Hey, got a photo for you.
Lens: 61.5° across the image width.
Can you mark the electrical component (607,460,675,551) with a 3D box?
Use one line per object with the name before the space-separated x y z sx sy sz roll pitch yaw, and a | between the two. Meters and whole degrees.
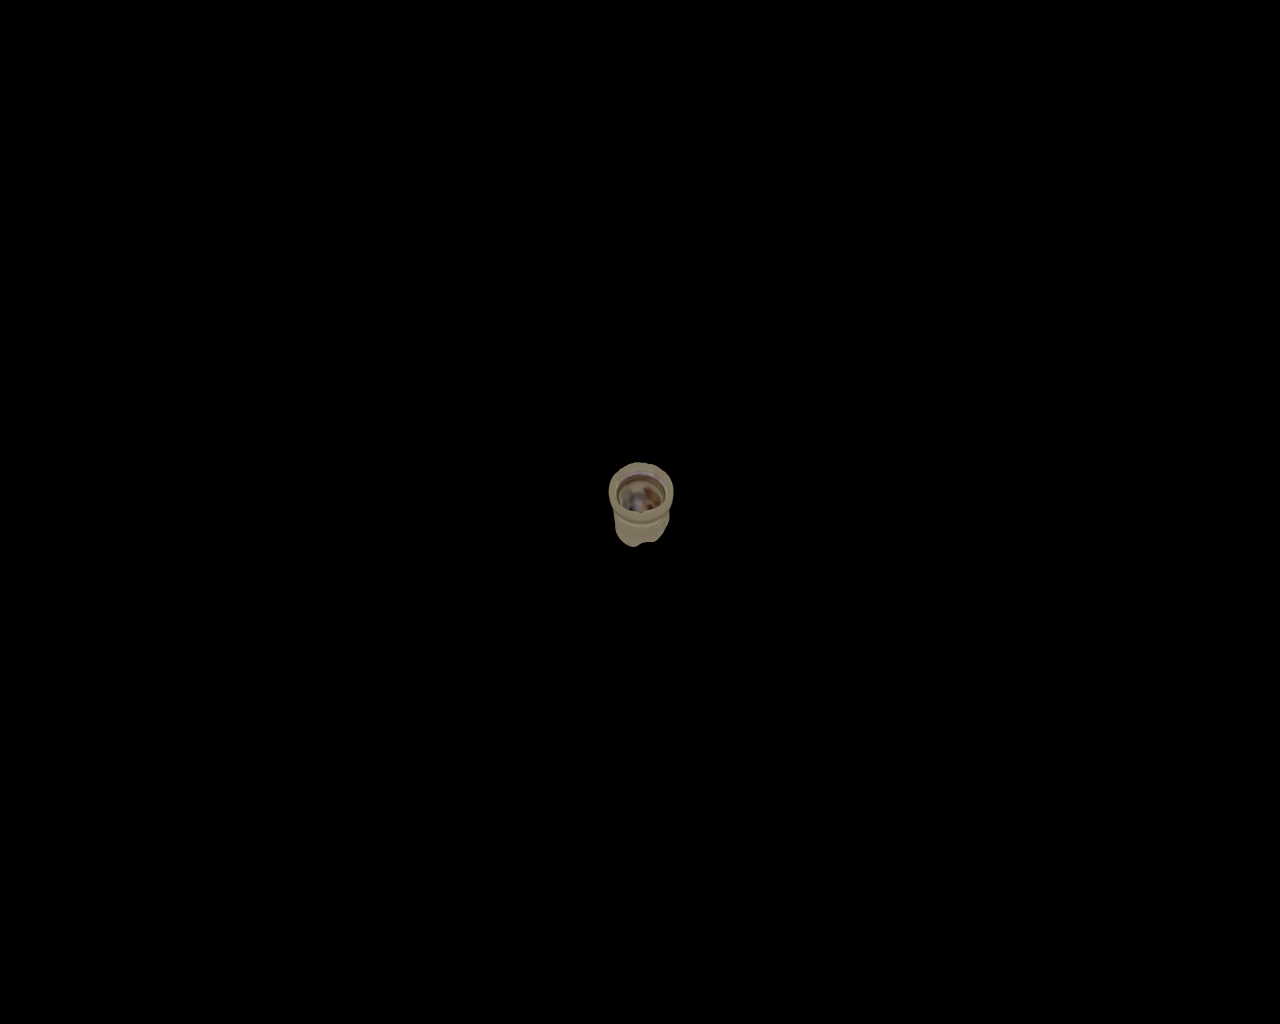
electrical component | 0.001 -0.003 0.650 0.040 0.040 0.046 0 -34 0
